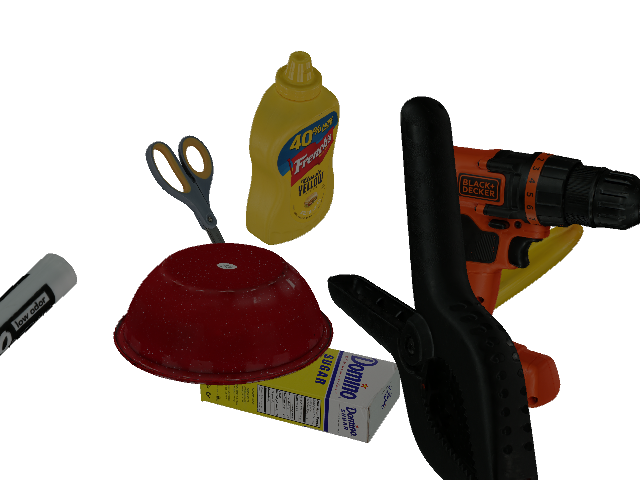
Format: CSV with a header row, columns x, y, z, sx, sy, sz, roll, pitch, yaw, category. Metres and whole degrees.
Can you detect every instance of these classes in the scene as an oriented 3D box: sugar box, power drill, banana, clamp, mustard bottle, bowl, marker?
x,y,z,sx,sy,sz,roll,pitch,yaw,category
-0.019,0.136,1.031,0.176,0.048,0.093,8,24,21,sugar box
0.149,0.025,0.798,0.185,0.188,0.057,12,17,33,power drill
0.165,0.047,1.020,0.198,0.037,0.069,-34,-2,0,banana
0.062,0.042,0.544,0.036,0.165,0.210,-5,46,-21,clamp
-0.024,-0.090,0.981,0.058,0.192,0.096,37,52,28,mustard bottle
-0.070,0.043,0.779,0.162,0.055,0.162,2,21,-1,bowl
-0.147,0.048,0.442,0.020,0.020,0.121,0,36,39,marker

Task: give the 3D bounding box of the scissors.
x,y,z,sx,sy,sz,roll,pitch,yaw,category
-0.126,-0.039,1.239,0.016,0.201,0.096,-25,19,43,scissors
